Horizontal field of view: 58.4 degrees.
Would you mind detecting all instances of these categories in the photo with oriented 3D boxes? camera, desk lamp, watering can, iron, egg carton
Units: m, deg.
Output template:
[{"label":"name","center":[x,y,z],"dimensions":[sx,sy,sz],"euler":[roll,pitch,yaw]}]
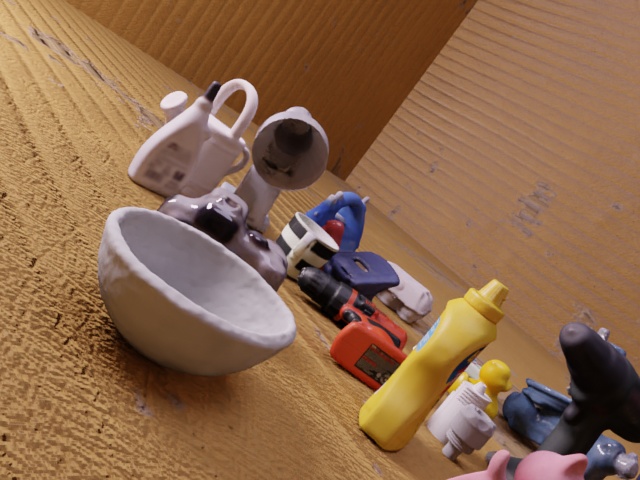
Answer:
[{"label":"camera","center":[-0.104,0.000,0.614],"dimensions":[0.143,0.100,0.136],"euler":[35,10,-12]},{"label":"desk lamp","center":[-0.079,-0.125,0.959],"dimensions":[0.118,0.213,0.203],"euler":[34,10,-17]},{"label":"watering can","center":[-0.168,-0.162,0.876],"dimensions":[0.100,0.194,0.173],"euler":[40,10,17]},{"label":"iron","center":[0.030,-0.046,1.183],"dimensions":[0.118,0.141,0.259],"euler":[40,10,17]},{"label":"egg carton","center":[0.157,0.101,1.151],"dimensions":[0.150,0.069,0.107],"euler":[40,10,17]}]

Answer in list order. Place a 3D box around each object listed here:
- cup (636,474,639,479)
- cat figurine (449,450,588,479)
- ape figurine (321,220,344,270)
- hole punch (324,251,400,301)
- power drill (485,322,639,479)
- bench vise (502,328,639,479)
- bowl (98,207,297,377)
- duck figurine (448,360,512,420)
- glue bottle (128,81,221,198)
[{"label":"cup","center":[0.493,0.404,0.828],"dimensions":[0.117,0.095,0.092],"euler":[39,10,13]},{"label":"cat figurine","center":[0.187,0.226,0.518],"dimensions":[0.128,0.117,0.067],"euler":[32,11,-26]},{"label":"ape figurine","center":[0.009,0.004,1.023],"dimensions":[0.076,0.092,0.078],"euler":[41,10,24]},{"label":"hole punch","center":[0.063,0.060,0.947],"dimensions":[0.101,0.091,0.108],"euler":[29,12,-39]},{"label":"power drill","center":[0.304,0.220,0.691],"dimensions":[0.230,0.208,0.075],"euler":[31,11,-31]},{"label":"bench vise","center":[0.409,0.255,0.866],"dimensions":[0.122,0.219,0.206],"euler":[25,15,-49]},{"label":"bowl","center":[-0.105,0.051,0.443],"dimensions":[0.167,0.074,0.167],"euler":[36,10,-7]},{"label":"duck figurine","center":[0.250,0.219,0.873],"dimensions":[0.105,0.086,0.077],"euler":[31,11,-29]},{"label":"glue bottle","center":[-0.185,-0.142,0.780],"dimensions":[0.078,0.173,0.037],"euler":[29,12,-39]}]
